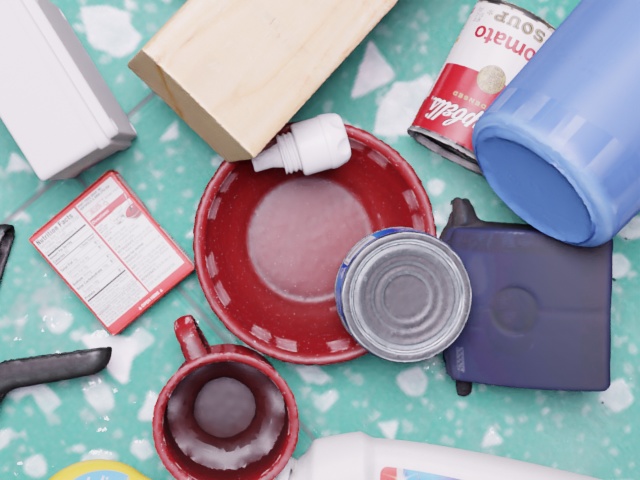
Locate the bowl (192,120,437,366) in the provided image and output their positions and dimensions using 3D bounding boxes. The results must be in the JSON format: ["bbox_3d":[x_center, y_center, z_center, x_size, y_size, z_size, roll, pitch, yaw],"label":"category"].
[{"bbox_3d":[-0.005,0.001,0.722,0.162,0.055,0.162,0,93,-5],"label":"bowl"}]

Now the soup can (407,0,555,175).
[{"bbox_3d":[0.112,-0.102,0.720,0.068,0.068,0.102,28,90,-6],"label":"soup can"}]

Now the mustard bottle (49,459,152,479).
[{"bbox_3d":[-0.135,0.198,0.709,0.192,0.058,0.096,10,66,9],"label":"mustard bottle"}]

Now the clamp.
[{"bbox_3d":[-0.225,0.088,0.715,0.120,0.039,0.171,42,95,11],"label":"clamp"}]

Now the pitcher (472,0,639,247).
[{"bbox_3d":[0.214,-0.105,0.677,0.149,0.145,0.242,45,76,-2],"label":"pitcher"}]

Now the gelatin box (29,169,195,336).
[{"bbox_3d":[-0.140,0.008,0.725,0.073,0.030,0.089,-40,95,0],"label":"gelatin box"}]

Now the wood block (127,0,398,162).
[{"bbox_3d":[-0.012,-0.153,0.649,0.090,0.091,0.206,44,82,-14],"label":"wood block"}]

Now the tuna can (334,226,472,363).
[{"bbox_3d":[0.053,0.035,0.683,0.086,0.034,0.086,0,94,-5],"label":"tuna can"}]

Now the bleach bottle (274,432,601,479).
[{"bbox_3d":[0.083,0.195,0.739,0.250,0.068,0.102,11,92,-3],"label":"bleach bottle"}]

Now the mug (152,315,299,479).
[{"bbox_3d":[-0.068,0.104,0.710,0.093,0.081,0.117,-27,95,-3],"label":"mug"}]
